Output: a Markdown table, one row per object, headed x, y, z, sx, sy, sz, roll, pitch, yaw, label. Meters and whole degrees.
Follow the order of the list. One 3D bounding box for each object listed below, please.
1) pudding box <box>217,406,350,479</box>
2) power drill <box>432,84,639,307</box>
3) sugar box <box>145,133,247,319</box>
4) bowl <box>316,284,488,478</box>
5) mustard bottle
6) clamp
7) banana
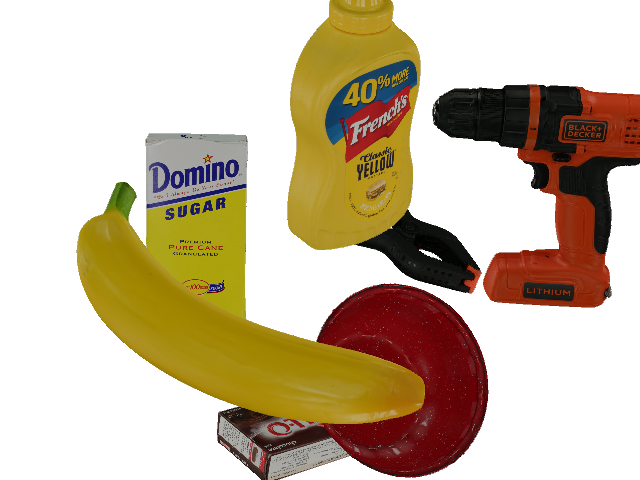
| x | y | z | sx | sy | sz | roll | pitch | yaw | label |
| --- | --- | --- | --- | --- | --- | --- | --- | --- | --- |
| -0.034 | 0.194 | 1.071 | 0.113 | 0.039 | 0.090 | -12 | 27 | -37 | pudding box |
| 0.180 | -0.038 | 0.883 | 0.184 | 0.188 | 0.057 | 4 | 29 | 6 | power drill |
| -0.114 | -0.009 | 0.980 | 0.093 | 0.176 | 0.048 | 0 | 14 | -5 | sugar box |
| 0.050 | 0.118 | 0.862 | 0.162 | 0.162 | 0.055 | 0 | 3 | 30 | bowl |
| 0.024 | -0.090 | 0.717 | 0.096 | 0.192 | 0.058 | -23 | 43 | -29 | mustard bottle |
| 0.090 | -0.001 | 1.256 | 0.210 | 0.036 | 0.164 | 38 | 42 | 26 | clamp |
| -0.048 | 0.035 | 0.484 | 0.198 | 0.069 | 0.037 | 33 | -25 | 24 | banana |
